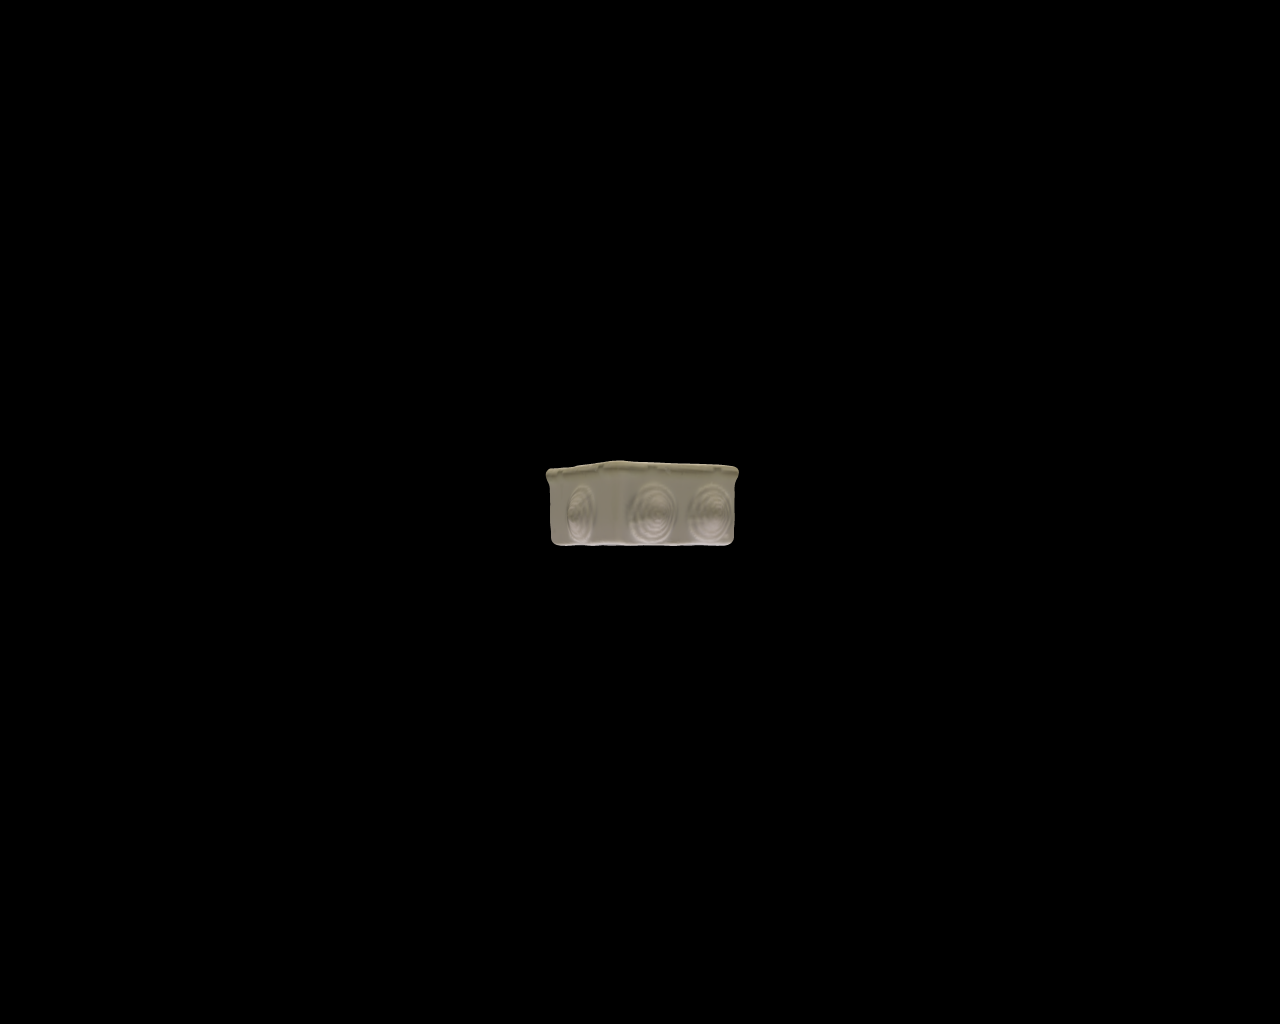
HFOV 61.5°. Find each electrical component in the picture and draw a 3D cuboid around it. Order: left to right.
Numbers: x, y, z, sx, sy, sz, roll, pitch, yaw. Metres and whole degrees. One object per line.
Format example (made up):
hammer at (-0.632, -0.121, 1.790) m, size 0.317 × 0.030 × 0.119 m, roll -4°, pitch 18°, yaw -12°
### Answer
electrical component at (0.001, -0.003, 0.650) m, size 0.100 × 0.048 × 0.099 m, roll 1°, pitch -2°, yaw -34°
